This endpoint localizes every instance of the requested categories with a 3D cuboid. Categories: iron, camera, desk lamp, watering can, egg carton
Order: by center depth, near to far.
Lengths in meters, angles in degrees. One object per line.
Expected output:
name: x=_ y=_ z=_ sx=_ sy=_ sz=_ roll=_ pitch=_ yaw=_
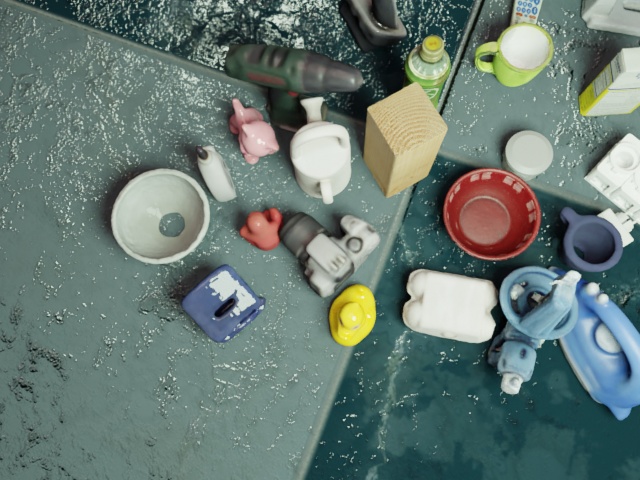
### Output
iron: x=0.447 y=0.144 z=0.888 sx=0.118 sy=0.141 sz=0.258 roll=-28 pitch=78 yaw=-4
egg carton: x=0.214 y=0.109 z=0.942 sx=0.150 sy=0.069 sz=0.107 roll=9 pitch=78 yaw=4
watering can: x=-0.003 y=-0.150 z=0.944 sx=0.101 sy=0.194 sz=0.173 roll=-31 pitch=78 yaw=-4
camera: x=0.009 y=0.003 z=0.957 sx=0.136 sy=0.101 sz=0.143 roll=43 pitch=82 yaw=10
desk lamp: x=0.525 y=-0.467 z=0.983 sx=0.203 sy=0.213 sz=0.118 roll=11 pitch=78 yaw=5

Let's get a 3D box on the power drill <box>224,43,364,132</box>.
power drill: x=-0.039 y=-0.254 z=0.961 sx=0.229 sy=0.208 sz=0.076 roll=16 pitch=79 yaw=6

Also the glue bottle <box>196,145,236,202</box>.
glue bottle: x=-0.180 y=-0.122 z=0.955 sx=0.037 sy=0.173 sz=0.078 roll=-18 pitch=77 yaw=-1

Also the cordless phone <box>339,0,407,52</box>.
cordless phone: x=0.094 y=-0.435 z=1.008 sx=0.094 sy=0.185 sz=0.147 roll=-31 pitch=78 yaw=-4

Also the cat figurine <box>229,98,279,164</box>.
cat figurine: x=-0.118 y=-0.190 z=0.996 sx=0.067 sy=0.118 sz=0.127 roll=-29 pitch=78 yaw=-4

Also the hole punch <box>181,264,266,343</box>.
hole punch: x=-0.157 y=0.106 z=0.946 sx=0.109 sy=0.091 sz=0.101 roll=-42 pitch=79 yaw=-7

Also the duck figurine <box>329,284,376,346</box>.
duck figurine: x=0.053 y=0.121 z=0.937 sx=0.077 sy=0.086 sz=0.105 roll=20 pitch=79 yaw=7

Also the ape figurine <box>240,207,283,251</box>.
ape figurine: x=-0.100 y=-0.023 z=0.972 sx=0.078 sy=0.092 sz=0.076 roll=-14 pitch=77 yaw=-1

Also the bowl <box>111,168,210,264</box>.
bowl: x=-0.265 y=-0.034 z=0.990 sx=0.167 sy=0.075 sz=0.167 roll=0 pitch=77 yaw=2

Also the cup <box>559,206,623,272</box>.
cup: x=0.424 y=0.004 z=0.943 sx=0.092 sy=0.095 sz=0.117 roll=-34 pitch=78 yaw=-5

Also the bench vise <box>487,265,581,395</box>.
bench vise: x=0.333 y=0.128 z=0.856 sx=0.121 sy=0.220 sz=0.207 roll=3 pitch=78 yaw=3
